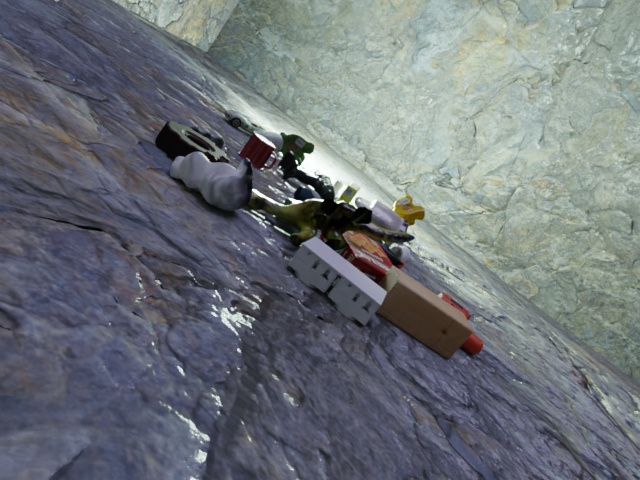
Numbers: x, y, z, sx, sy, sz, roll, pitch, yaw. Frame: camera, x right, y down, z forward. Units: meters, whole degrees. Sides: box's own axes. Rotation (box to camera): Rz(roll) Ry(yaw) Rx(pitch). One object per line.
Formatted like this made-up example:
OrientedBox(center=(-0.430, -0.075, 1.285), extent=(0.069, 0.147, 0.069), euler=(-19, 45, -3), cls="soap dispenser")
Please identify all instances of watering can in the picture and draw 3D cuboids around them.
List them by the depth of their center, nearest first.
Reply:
OrientedBox(center=(0.215, -0.071, 1.847), extent=(0.224, 0.103, 0.351), euler=(36, 13, -5), cls="watering can")

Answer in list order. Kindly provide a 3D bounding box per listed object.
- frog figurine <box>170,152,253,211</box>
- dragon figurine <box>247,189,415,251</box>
OrientedBox(center=(-0.218, -0.117, 1.036), extent=(0.160, 0.120, 0.140), euler=(-5, 35, -11), cls="frog figurine")
OrientedBox(center=(0.004, -0.061, 1.220), extent=(0.409, 0.121, 0.246), euler=(12, 14, -31), cls="dragon figurine")
